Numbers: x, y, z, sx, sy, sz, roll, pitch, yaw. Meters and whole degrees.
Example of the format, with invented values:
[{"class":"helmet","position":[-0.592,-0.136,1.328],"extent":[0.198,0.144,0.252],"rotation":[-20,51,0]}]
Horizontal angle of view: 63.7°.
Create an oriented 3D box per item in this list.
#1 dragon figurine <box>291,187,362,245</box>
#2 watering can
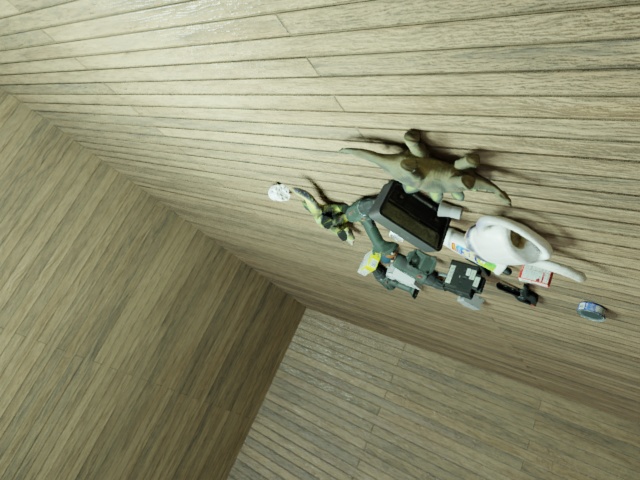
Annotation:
[{"class":"dragon figurine","position":[0.006,-0.096,1.909],"extent":[0.405,0.123,0.244],"rotation":[36,-11,-28]},{"class":"watering can","position":[0.552,0.031,1.429],"extent":[0.345,0.105,0.223],"rotation":[33,-16,-20]}]
